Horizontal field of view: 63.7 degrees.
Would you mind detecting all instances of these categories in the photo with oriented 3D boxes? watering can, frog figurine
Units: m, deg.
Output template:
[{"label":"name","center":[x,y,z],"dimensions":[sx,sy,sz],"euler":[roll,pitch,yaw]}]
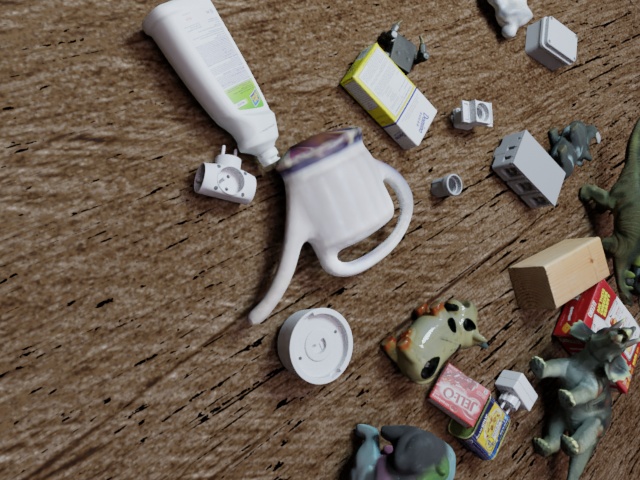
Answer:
[{"label":"watering can","center":[0.002,-0.039,0.778],"dimensions":[0.352,0.103,0.223],"euler":[-30,99,-29]},{"label":"frog figurine","center":[0.408,-0.525,1.111],"dimensions":[0.139,0.124,0.155],"euler":[-38,141,-37]}]
